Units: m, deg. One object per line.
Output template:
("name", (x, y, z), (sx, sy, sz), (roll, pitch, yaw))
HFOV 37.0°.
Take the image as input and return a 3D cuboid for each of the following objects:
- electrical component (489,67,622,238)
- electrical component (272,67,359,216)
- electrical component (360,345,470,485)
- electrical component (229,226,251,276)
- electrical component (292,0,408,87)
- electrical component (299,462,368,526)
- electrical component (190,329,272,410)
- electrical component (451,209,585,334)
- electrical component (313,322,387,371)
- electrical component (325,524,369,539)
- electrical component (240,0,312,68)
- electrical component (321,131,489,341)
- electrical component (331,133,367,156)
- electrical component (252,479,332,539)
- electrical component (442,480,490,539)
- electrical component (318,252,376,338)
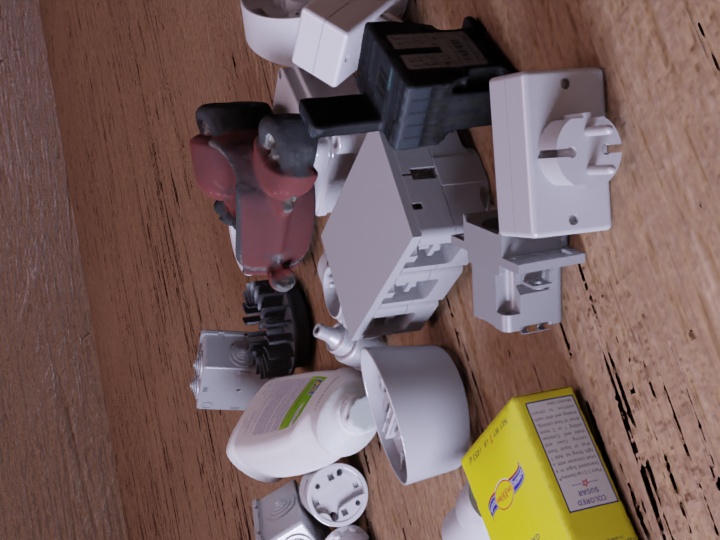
("electrical component", (0.105, -0.059, 0.539), (0.076, 0.047, 0.083), (-169, 73, -69))
("electrical component", (-0.029, -0.107, 0.868), (0.078, 0.057, 0.113), (105, 150, -45))
("electrical component", (0.034, 0.100, 0.756), (0.099, 0.064, 0.099), (173, 90, -70))
("electrical component", (-0.085, -0.051, 1.031), (0.108, 0.060, 0.108), (173, 90, -70))
("electrical component", (0.010, -0.160, 0.738), (0.076, 0.083, 0.047), (33, 140, 13))
("electrical component", (-0.026, 0.199, 0.965), (0.047, 0.055, 0.055), (160, 102, -73))
("electrical component", (-0.131, 0.110, 1.156), (0.099, 0.100, 0.048), (109, 161, -49))
("electrical component", (0.089, 0.000, 0.612), (0.081, 0.042, 0.063), (-148, 50, -65))
("electrical component", (-0.010, 0.058, 0.861), (0.035, 0.061, 0.035), (-35, 43, 40))
("electrical component", (-0.003, 0.256, 0.939), (0.062, 0.048, 0.048), (36, 130, 54))
("electrical component", (-0.042, -0.201, 0.822), (0.064, 0.099, 0.099), (94, 158, -44))
("electrical component", (0.030, -0.026, 0.731), (0.150, 0.062, 0.089), (119, 140, -57))
("electrical component", (0.011, -0.092, 0.757), (0.043, 0.062, 0.043), (173, 90, -70))
("electrical component", (-0.056, 0.255, 1.004), (0.099, 0.048, 0.099), (57, -178, -18))
("electrical component", (0.080, 0.156, 0.680), (0.055, 0.045, 0.045), (108, 148, -48))
("electrical component", (0.000, 0.000, 0.844), (0.077, 0.044, 0.079), (-124, 33, -51))
